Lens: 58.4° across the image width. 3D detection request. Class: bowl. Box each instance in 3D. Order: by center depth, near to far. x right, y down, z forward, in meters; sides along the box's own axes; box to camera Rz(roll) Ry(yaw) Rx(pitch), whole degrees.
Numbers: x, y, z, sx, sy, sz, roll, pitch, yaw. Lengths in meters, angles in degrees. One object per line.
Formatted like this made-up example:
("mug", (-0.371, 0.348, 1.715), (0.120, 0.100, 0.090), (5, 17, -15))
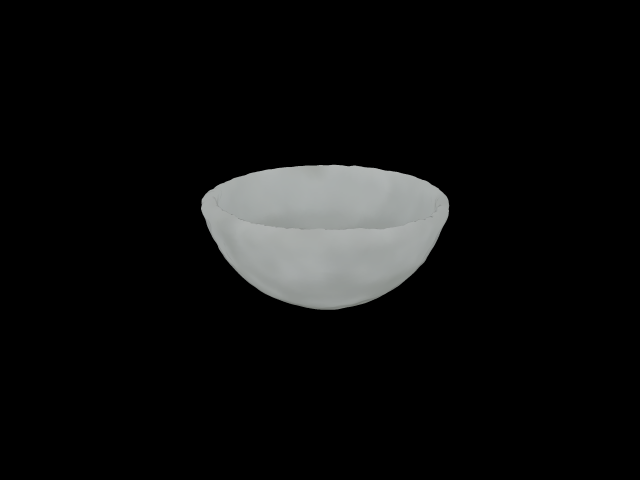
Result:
("bowl", (0.004, 0.001, 0.400), (0.167, 0.075, 0.167), (0, 21, 0))
